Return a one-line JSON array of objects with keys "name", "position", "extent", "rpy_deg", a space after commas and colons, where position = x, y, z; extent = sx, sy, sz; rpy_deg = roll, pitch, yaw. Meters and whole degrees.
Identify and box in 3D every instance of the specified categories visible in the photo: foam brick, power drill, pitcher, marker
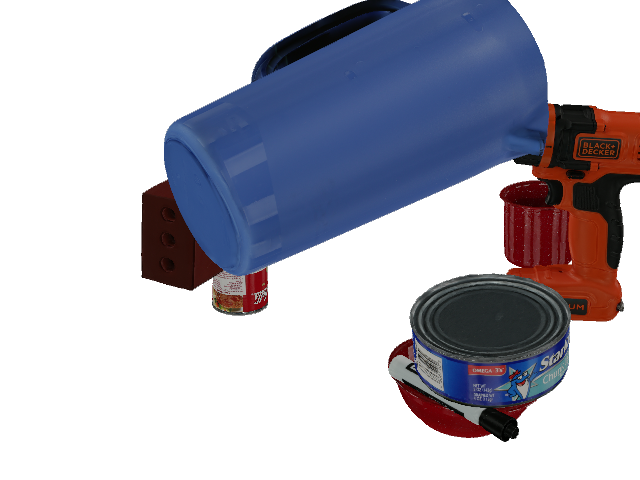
[{"name": "foam brick", "position": [-0.113, -0.007, 0.890], "extent": [0.053, 0.078, 0.051], "rpy_deg": [13, 22, 25]}, {"name": "power drill", "position": [0.196, -0.025, 0.903], "extent": [0.184, 0.188, 0.057], "rpy_deg": [4, 28, 5]}, {"name": "pitcher", "position": [0.017, -0.080, 0.721], "extent": [0.242, 0.145, 0.149], "rpy_deg": [-26, 10, -21]}, {"name": "marker", "position": [0.099, 0.118, 0.802], "extent": [0.020, 0.020, 0.121], "rpy_deg": [0, 19, -44]}]

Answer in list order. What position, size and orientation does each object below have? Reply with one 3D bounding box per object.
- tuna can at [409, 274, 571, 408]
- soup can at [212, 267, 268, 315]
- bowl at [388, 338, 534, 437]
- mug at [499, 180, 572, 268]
[{"name": "tuna can", "position": [0.092, 0.054, 0.581], "extent": [0.086, 0.034, 0.086], "rpy_deg": [-5, 28, 3]}, {"name": "soup can", "position": [-0.097, 0.029, 1.271], "extent": [0.068, 0.102, 0.068], "rpy_deg": [0, 21, 0]}, {"name": "bowl", "position": [0.149, 0.159, 1.120], "extent": [0.162, 0.055, 0.162], "rpy_deg": [4, 24, -2]}, {"name": "mug", "position": [0.265, -0.021, 1.255], "extent": [0.117, 0.081, 0.093], "rpy_deg": [-23, 29, -38]}]
